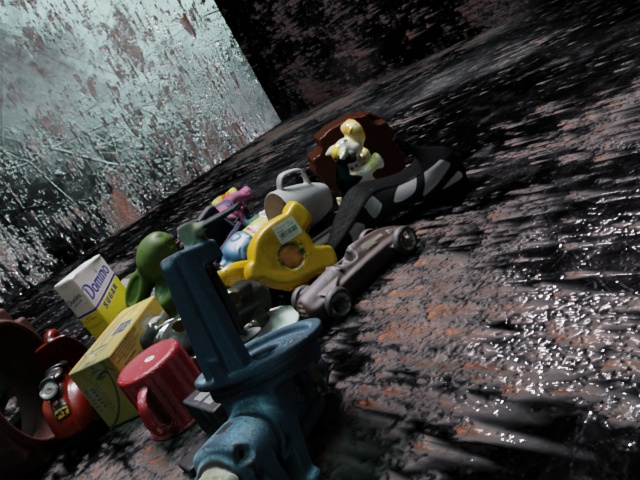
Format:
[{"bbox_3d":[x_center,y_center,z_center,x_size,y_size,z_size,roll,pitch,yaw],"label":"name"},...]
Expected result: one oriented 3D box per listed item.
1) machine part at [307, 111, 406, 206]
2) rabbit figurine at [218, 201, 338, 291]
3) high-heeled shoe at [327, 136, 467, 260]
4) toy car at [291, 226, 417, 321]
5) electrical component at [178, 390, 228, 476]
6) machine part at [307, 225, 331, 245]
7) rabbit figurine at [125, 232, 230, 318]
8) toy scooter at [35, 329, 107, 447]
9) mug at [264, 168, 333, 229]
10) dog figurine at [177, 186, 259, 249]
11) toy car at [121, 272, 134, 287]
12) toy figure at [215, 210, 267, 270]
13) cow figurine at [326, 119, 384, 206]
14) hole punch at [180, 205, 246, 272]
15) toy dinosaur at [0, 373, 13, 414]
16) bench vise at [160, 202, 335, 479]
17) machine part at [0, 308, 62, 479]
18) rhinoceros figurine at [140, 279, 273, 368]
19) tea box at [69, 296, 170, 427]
[{"bbox_3d":[0.068,-0.143,0.978,0.179,0.179,0.056,-30,20,0],"label":"machine part"},{"bbox_3d":[-0.065,0.039,0.820,0.162,0.122,0.173,-43,5,-11],"label":"rabbit figurine"},{"bbox_3d":[0.120,-0.046,0.840,0.248,0.145,0.086,-58,21,6],"label":"high-heeled shoe"},{"bbox_3d":[0.046,0.035,0.710,0.202,0.053,0.089,-40,17,-27],"label":"toy car"},{"bbox_3d":[-0.105,0.178,0.556,0.119,0.047,0.075,-39,18,-31],"label":"electrical component"},{"bbox_3d":[-0.002,-0.003,0.911,0.084,0.039,0.139,-42,22,-18],"label":"machine part"},{"bbox_3d":[-0.242,0.063,0.887,0.159,0.170,0.121,-18,20,32],"label":"rabbit figurine"},{"bbox_3d":[-0.351,0.196,0.754,0.075,0.135,0.184,-30,18,-6],"label":"toy scooter"},{"bbox_3d":[-0.034,-0.070,0.925,0.107,0.109,0.081,-25,19,-37],"label":"mug"},{"bbox_3d":[-0.233,-0.023,1.229,0.219,0.108,0.192,-43,22,-29],"label":"dog figurine"},{"bbox_3d":[-0.336,0.109,1.029,0.109,0.102,0.162,-9,28,46],"label":"toy car"},{"bbox_3d":[-0.114,0.009,0.987,0.082,0.089,0.180,35,69,25],"label":"toy figure"},{"bbox_3d":[0.057,-0.113,0.908,0.098,0.167,0.068,-31,22,-10],"label":"cow figurine"},{"bbox_3d":[-0.192,0.010,1.055,0.092,0.115,0.142,25,79,29],"label":"hole punch"},{"bbox_3d":[-0.580,0.278,0.817,0.192,0.131,0.405,-31,4,20],"label":"toy dinosaur"},{"bbox_3d":[-0.069,0.099,0.434,0.129,0.240,0.223,-24,2,30],"label":"bench vise"},{"bbox_3d":[-0.436,0.210,0.739,0.087,0.200,0.201,-28,17,-1],"label":"machine part"},{"bbox_3d":[-0.156,0.108,0.715,0.190,0.073,0.112,-27,19,9],"label":"rhinoceros figurine"},{"bbox_3d":[-0.265,0.166,0.763,0.068,0.098,0.170,-25,16,14],"label":"tea box"}]
